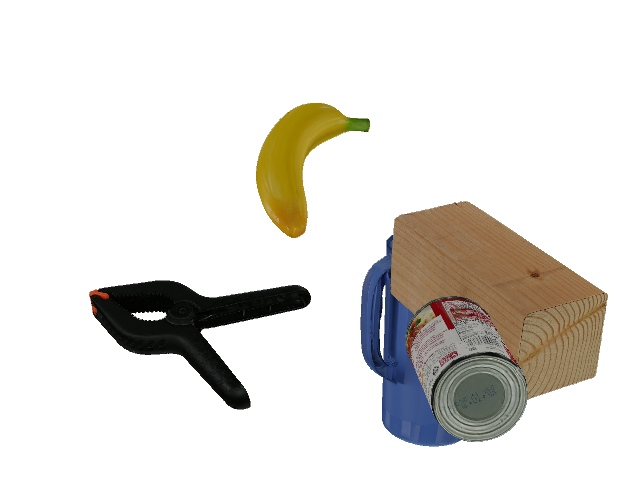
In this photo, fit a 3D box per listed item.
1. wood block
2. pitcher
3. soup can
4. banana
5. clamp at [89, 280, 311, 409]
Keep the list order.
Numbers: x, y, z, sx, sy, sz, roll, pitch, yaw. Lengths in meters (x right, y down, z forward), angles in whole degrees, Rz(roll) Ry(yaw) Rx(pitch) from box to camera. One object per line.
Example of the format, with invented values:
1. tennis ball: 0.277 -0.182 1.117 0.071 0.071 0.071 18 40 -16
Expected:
1. wood block: 0.157 0.049 0.986 0.090 0.090 0.206 -13 30 -25
2. pitcher: 0.126 0.116 1.256 0.149 0.243 0.145 7 18 9
3. soup can: 0.102 0.089 0.758 0.068 0.068 0.102 0 19 -6
4. banana: -0.016 -0.069 0.878 0.070 0.037 0.197 13 37 13
5. clamp: -0.128 0.086 1.015 0.210 0.036 0.164 7 37 11
